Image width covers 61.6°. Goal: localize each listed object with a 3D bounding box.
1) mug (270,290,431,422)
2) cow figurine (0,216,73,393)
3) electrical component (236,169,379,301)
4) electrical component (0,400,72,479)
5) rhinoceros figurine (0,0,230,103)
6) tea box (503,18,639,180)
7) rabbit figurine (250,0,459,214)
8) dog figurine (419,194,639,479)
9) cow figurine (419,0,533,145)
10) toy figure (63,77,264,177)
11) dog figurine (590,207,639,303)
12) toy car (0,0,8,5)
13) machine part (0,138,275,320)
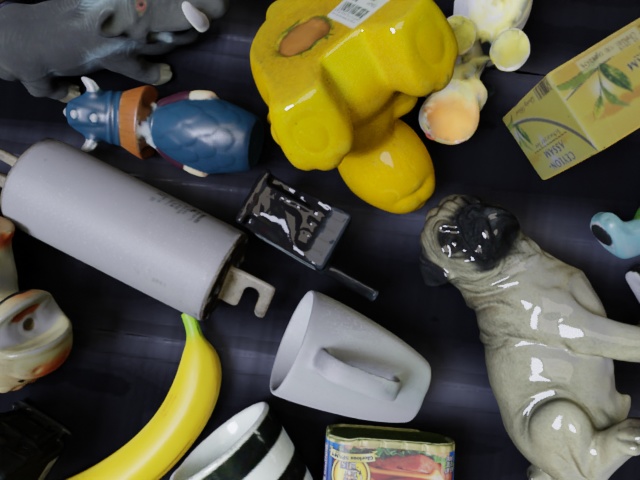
[{"bbox_3d":[0.029,0.092,0.392,0.107,0.109,0.081,22,80,-11],"label":"mug"},{"bbox_3d":[-0.266,0.040,0.396,0.195,0.085,0.127,29,125,15],"label":"cow figurine"},{"bbox_3d":[-0.001,-0.001,0.413,0.119,0.075,0.047,28,85,7],"label":"electrical component"},{"bbox_3d":[-0.246,0.180,0.365,0.058,0.134,0.115,30,83,2],"label":"electrical component"},{"bbox_3d":[-0.161,-0.169,0.413,0.190,0.112,0.073,-12,82,7],"label":"rhinoceros figurine"},{"bbox_3d":[0.242,-0.124,0.414,0.170,0.098,0.068,-32,84,-2],"label":"tea box"},{"bbox_3d":[0.021,-0.085,0.394,0.122,0.173,0.163,-48,42,-5],"label":"rabbit figurine"},{"bbox_3d":[0.140,0.074,0.405,0.191,0.121,0.172,29,82,17],"label":"dog figurine"},{"bbox_3d":[0.124,-0.158,0.429,0.068,0.098,0.167,25,104,-3],"label":"cow figurine"},{"bbox_3d":[-0.125,-0.089,0.432,0.155,0.057,0.064,12,78,6],"label":"toy figure"},{"bbox_3d":[0.331,-0.027,0.380,0.219,0.108,0.191,-37,98,3],"label":"dog figurine"},{"bbox_3d":[-0.282,-0.261,0.430,0.089,0.053,0.202,-30,65,-8],"label":"toy car"},{"bbox_3d":[-0.146,-0.008,0.412,0.243,0.079,0.079,26,85,4],"label":"machine part"}]
